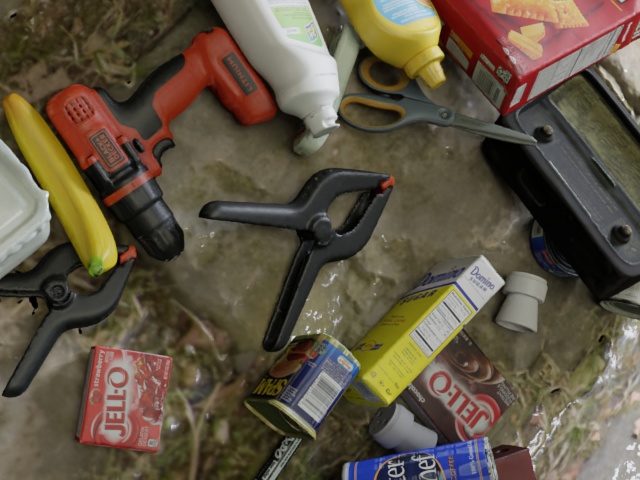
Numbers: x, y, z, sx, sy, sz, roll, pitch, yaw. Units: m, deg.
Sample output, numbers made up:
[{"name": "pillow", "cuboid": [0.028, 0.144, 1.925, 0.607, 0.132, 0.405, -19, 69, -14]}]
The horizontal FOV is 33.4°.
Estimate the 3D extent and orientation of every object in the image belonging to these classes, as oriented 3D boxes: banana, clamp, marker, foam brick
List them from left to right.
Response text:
[{"name": "clamp", "cuboid": [-0.237, 0.062, 0.955, 0.171, 0.039, 0.120, -21, 89, -19]}, {"name": "banana", "cuboid": [-0.225, -0.043, 0.948, 0.037, 0.070, 0.198, -28, 71, -12]}, {"name": "marker", "cuboid": [-0.030, 0.199, 1.034, 0.020, 0.020, 0.121, 40, 73, -14]}, {"name": "clamp", "cuboid": [-0.007, 0.001, 1.044, 0.209, 0.036, 0.164, -29, 113, -28]}, {"name": "foam brick", "cuboid": [0.174, 0.246, 1.091, 0.078, 0.053, 0.051, -14, 90, -23]}]

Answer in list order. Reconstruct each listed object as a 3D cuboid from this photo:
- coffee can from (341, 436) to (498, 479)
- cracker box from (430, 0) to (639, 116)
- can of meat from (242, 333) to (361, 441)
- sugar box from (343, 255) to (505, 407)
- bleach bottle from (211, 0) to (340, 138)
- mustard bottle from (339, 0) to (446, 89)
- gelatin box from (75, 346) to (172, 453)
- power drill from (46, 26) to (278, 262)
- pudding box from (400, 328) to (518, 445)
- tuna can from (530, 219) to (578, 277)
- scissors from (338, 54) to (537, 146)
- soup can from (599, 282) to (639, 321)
[{"name": "coffee can", "cuboid": [0.100, 0.249, 1.005, 0.140, 0.102, 0.103, -13, 90, 9]}, {"name": "cracker box", "cuboid": [0.227, -0.249, 1.112, 0.213, 0.072, 0.164, -30, 70, -20]}, {"name": "can of meat", "cuboid": [-0.016, 0.136, 1.002, 0.057, 0.102, 0.084, 42, 70, -13]}, {"name": "sugar box", "cuboid": [0.093, 0.088, 1.052, 0.048, 0.093, 0.176, 48, 71, -12]}, {"name": "bleach bottle", "cuboid": [-0.052, -0.212, 1.004, 0.102, 0.068, 0.251, -18, 80, -47]}, {"name": "mustard bottle", "cuboid": [0.067, -0.233, 1.059, 0.096, 0.058, 0.191, -25, 79, -44]}, {"name": "gelatin box", "cuboid": [-0.179, 0.146, 0.975, 0.073, 0.030, 0.089, 11, 81, -20]}, {"name": "power drill", "cuboid": [-0.134, -0.097, 1.000, 0.187, 0.057, 0.184, -37, 101, -20]}, {"name": "pudding box", "cuboid": [0.135, 0.151, 1.091, 0.090, 0.039, 0.113, -44, 101, -18]}, {"name": "tuna can", "cuboid": [0.272, -0.002, 1.159, 0.086, 0.034, 0.086, 2, 85, -21]}, {"name": "scissors", "cuboid": [0.119, -0.143, 1.087, 0.201, 0.016, 0.096, 2, 72, 1]}, {"name": "soup can", "cuboid": [0.352, 0.031, 1.169, 0.068, 0.069, 0.102, 23, 78, -18]}]
